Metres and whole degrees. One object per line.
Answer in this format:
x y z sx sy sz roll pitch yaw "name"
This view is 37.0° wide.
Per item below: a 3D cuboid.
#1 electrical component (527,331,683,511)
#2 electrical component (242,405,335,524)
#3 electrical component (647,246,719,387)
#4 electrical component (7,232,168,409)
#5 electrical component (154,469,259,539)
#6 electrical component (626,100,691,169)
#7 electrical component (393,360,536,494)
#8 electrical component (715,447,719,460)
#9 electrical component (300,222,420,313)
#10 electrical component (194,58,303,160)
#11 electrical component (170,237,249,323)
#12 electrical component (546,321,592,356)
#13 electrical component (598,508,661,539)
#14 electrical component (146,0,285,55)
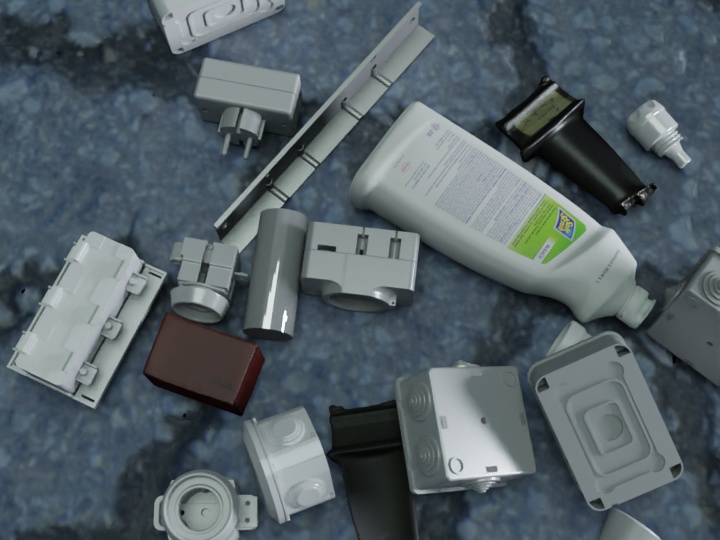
0.182 0.111 0.804 0.078 0.057 0.113 -25 94 6 "electrical component"
-0.055 0.144 0.805 0.051 0.080 0.080 -19 73 -11 "electrical component"
0.279 0.042 0.827 0.100 0.099 0.048 38 64 11 "electrical component"
-0.217 0.036 0.847 0.079 0.063 0.121 24 74 7 "electrical component"
-0.117 0.180 0.805 0.078 0.057 0.058 0 73 0 "electrical component"
0.255 -0.112 0.908 0.035 0.035 0.061 -36 78 -10 "electrical component"
0.080 0.118 0.809 0.100 0.048 0.099 2 70 -31 "electrical component"
0.306 0.126 0.828 0.043 0.043 0.081 40 77 11 "electrical component"
0.000 0.000 0.865 0.089 0.050 0.055 7 72 2 "electrical component"
-0.098 -0.129 0.907 0.083 0.047 0.075 11 73 4 "electrical component"
-0.125 0.010 0.866 0.066 0.048 0.055 10 65 3 "electrical component"
0.176 0.069 0.849 0.046 0.040 0.040 34 76 4 "electrical component"
0.189 0.217 0.802 0.044 0.044 0.065 34 81 10 "electrical component"
-0.127 -0.245 0.928 0.113 0.078 0.057 -25 77 -7 "electrical component"
